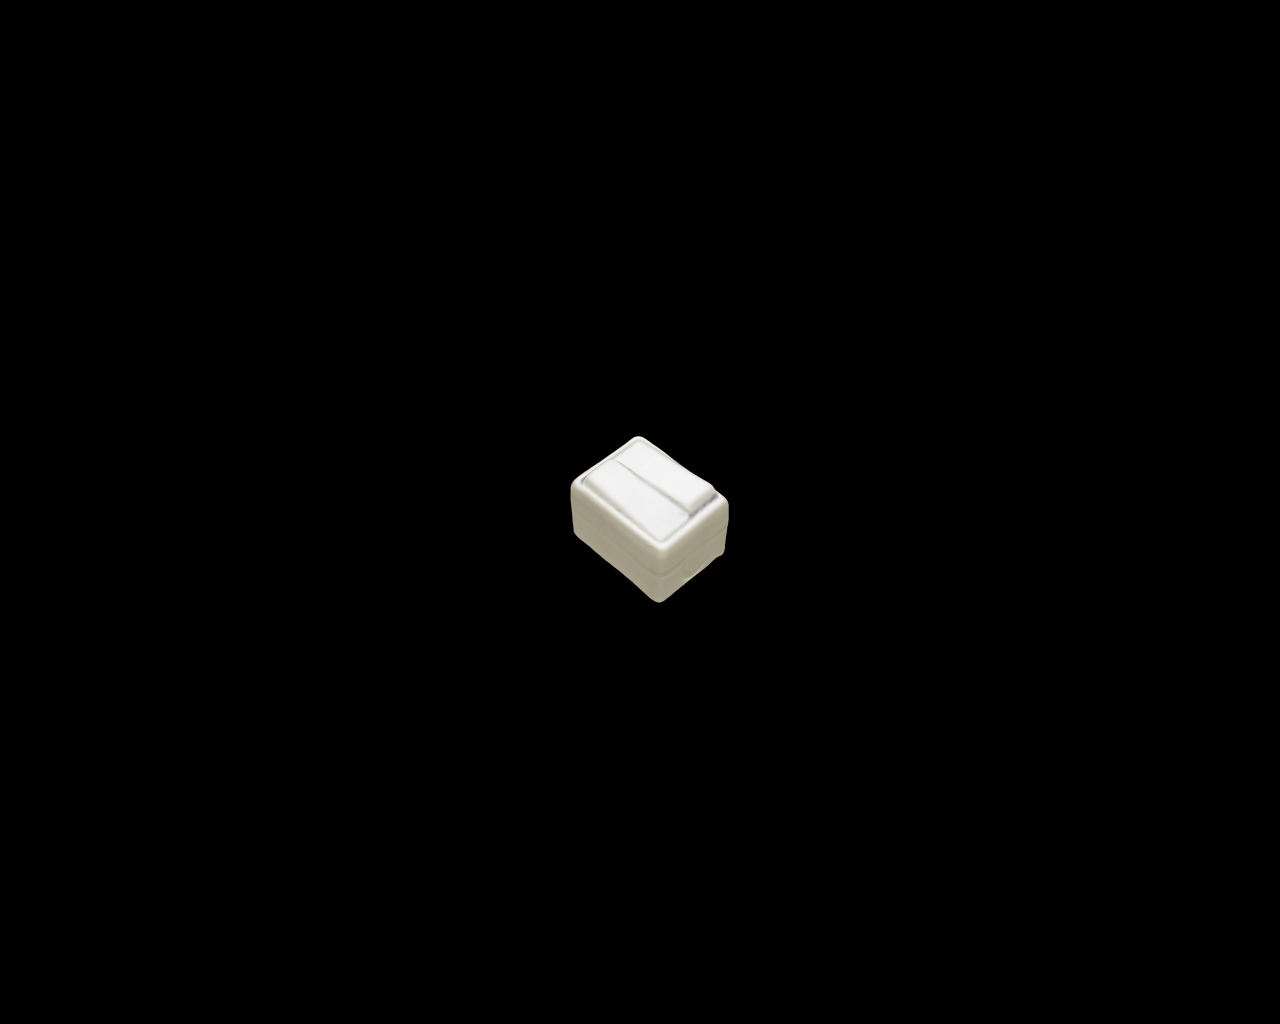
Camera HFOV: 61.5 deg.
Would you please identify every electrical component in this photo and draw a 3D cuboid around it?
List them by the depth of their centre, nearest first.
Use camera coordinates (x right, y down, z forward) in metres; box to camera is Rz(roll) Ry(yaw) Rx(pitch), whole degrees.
[{"bbox_3d":[0.001,-0.003,0.650,0.062,0.061,0.096,-36,58,-27],"label":"electrical component"}]
